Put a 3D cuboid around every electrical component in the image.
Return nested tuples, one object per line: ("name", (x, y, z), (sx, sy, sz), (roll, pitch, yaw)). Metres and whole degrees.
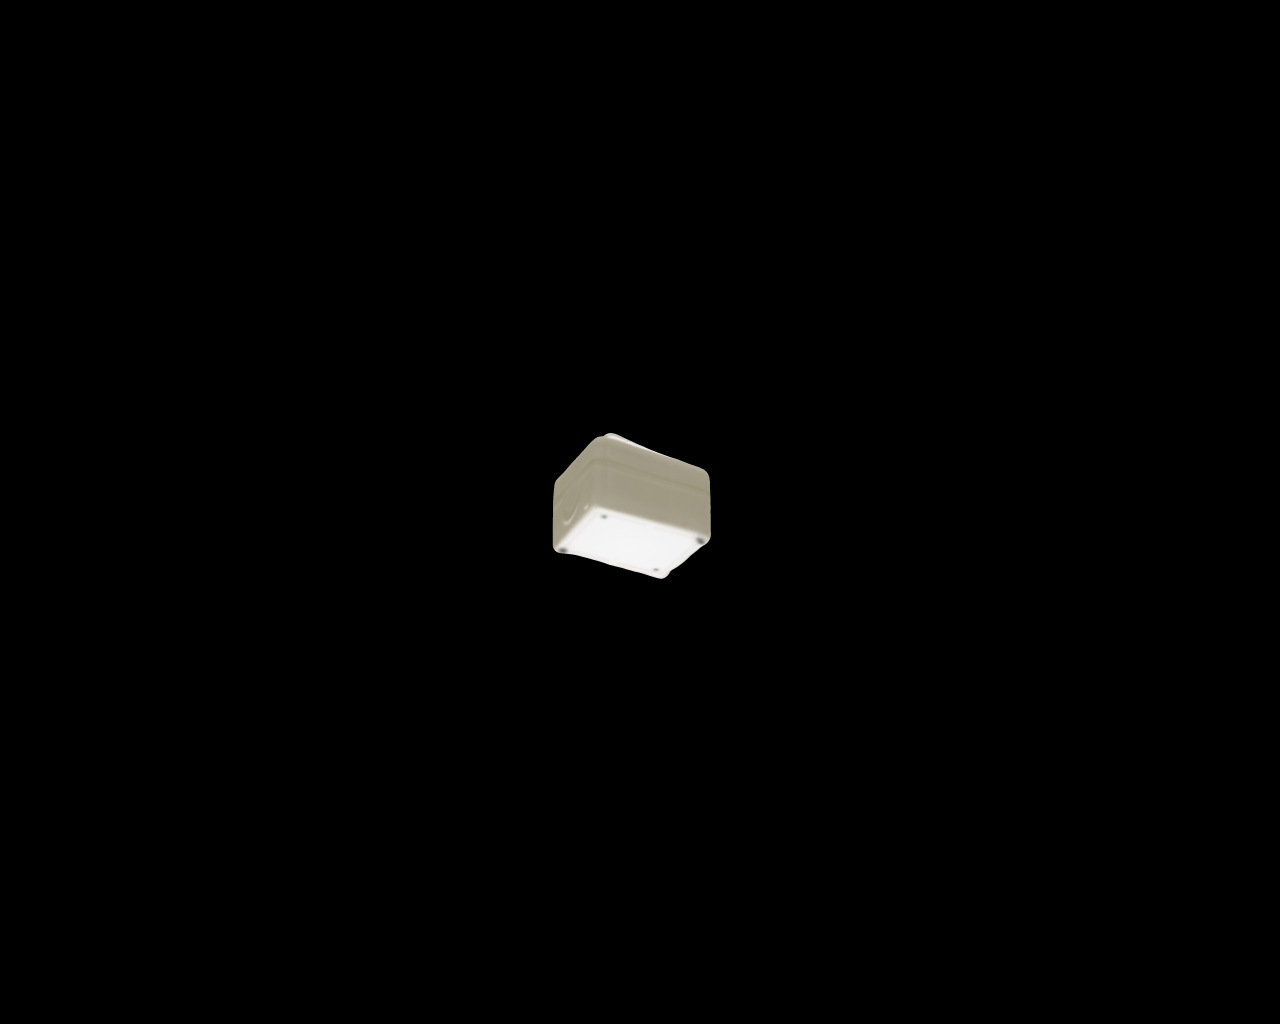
("electrical component", (0.001, -0.003, 0.650), (0.096, 0.061, 0.061), (17, -36, -24))
